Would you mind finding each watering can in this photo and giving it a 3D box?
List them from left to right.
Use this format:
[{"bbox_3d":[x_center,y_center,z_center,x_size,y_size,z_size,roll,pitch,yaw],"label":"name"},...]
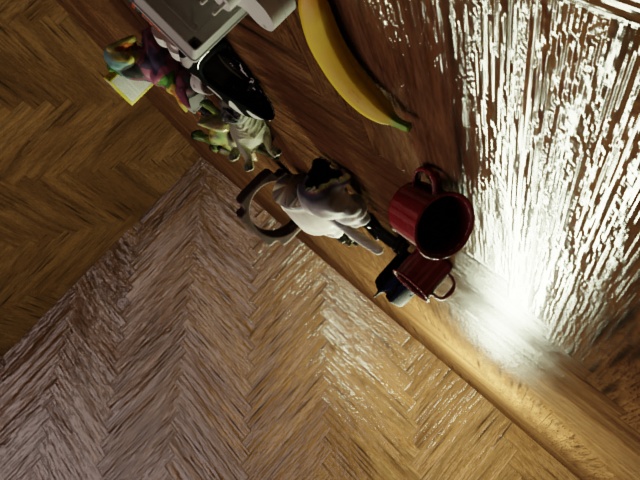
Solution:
[{"bbox_3d":[0.004,-0.070,1.381,0.350,0.105,0.220,22,161,40],"label":"watering can"}]

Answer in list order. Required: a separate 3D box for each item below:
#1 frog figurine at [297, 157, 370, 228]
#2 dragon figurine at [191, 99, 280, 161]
[{"bbox_3d":[0.029,-0.073,1.061,0.138,0.125,0.156,13,143,38],"label":"frog figurine"},{"bbox_3d":[-0.217,-0.269,1.451,0.245,0.122,0.407,31,-177,31],"label":"dragon figurine"}]
